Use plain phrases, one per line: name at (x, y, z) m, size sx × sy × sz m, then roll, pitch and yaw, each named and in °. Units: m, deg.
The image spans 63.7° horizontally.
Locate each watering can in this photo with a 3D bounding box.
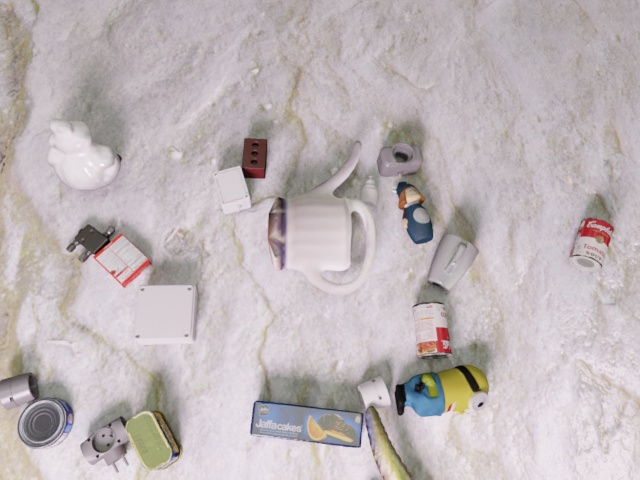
watering can at (0.003, -0.054, 1.082) m, size 0.224 × 0.102 × 0.354 m, roll 1°, pitch 68°, yaw -5°

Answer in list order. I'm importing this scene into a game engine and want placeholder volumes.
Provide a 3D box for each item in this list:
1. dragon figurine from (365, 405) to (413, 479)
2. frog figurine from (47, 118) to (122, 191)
dragon figurine at (0.200, 0.501, 0.886) m, size 0.242 × 0.120 × 0.417 m, roll 7°, pitch 68°, yaw -21°
frog figurine at (-0.492, -0.175, 1.062) m, size 0.137 × 0.157 × 0.125 m, roll 11°, pitch 69°, yaw -1°
